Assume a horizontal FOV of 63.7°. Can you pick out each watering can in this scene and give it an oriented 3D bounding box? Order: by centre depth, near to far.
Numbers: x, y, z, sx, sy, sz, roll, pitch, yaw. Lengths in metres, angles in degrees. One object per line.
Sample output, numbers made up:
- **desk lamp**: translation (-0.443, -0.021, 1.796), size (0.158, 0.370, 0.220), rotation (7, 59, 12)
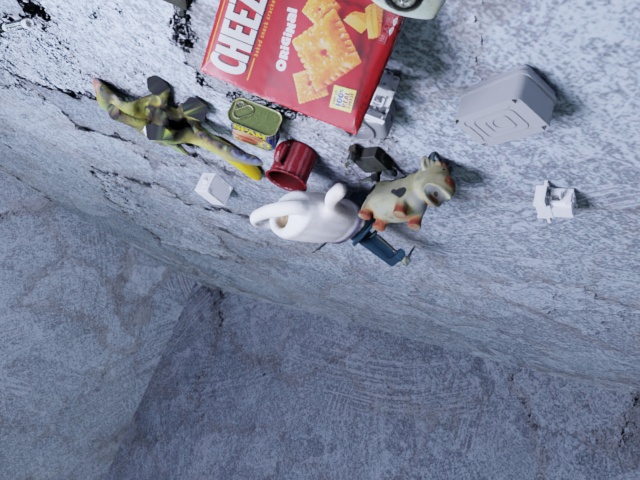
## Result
- **watering can**: translation (0.003, -0.053, 1.057), size (0.224, 0.105, 0.345), rotation (5, 170, -37)

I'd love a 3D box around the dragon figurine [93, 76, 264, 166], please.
- **dragon figurine**: translation (-0.324, -0.244, 1.145), size (0.409, 0.123, 0.242), rotation (30, 172, -11)
